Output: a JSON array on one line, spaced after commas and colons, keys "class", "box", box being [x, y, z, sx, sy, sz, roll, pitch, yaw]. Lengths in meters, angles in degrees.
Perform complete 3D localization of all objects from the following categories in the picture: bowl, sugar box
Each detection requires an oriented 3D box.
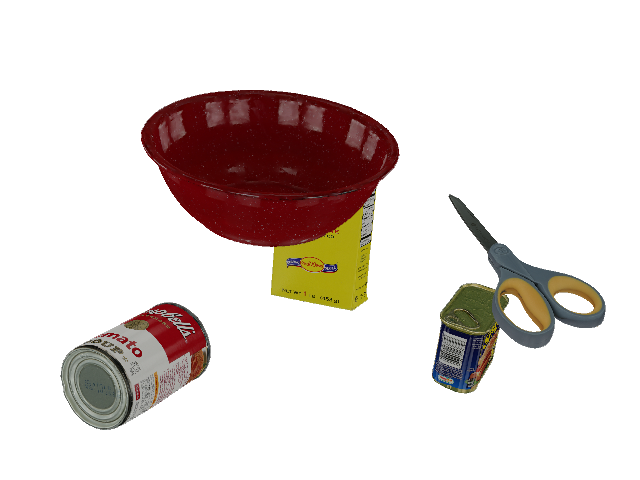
[{"class": "bowl", "box": [-0.033, -0.041, 0.679, 0.162, 0.055, 0.162, 4, 29, -2]}, {"class": "sugar box", "box": [0.004, -0.027, 1.047, 0.093, 0.176, 0.048, 9, 16, 22]}]

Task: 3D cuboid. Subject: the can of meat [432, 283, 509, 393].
[{"class": "can of meat", "box": [0.165, 0.109, 1.187, 0.057, 0.084, 0.102, 18, 30, 19]}]

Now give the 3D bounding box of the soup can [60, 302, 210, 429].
[{"class": "soup can", "box": [-0.141, 0.095, 0.820, 0.069, 0.068, 0.102, 0, 15, 30]}]

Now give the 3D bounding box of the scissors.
[{"class": "scissors", "box": [0.168, 0.017, 0.874, 0.096, 0.016, 0.202, -1, 36, -4]}]
